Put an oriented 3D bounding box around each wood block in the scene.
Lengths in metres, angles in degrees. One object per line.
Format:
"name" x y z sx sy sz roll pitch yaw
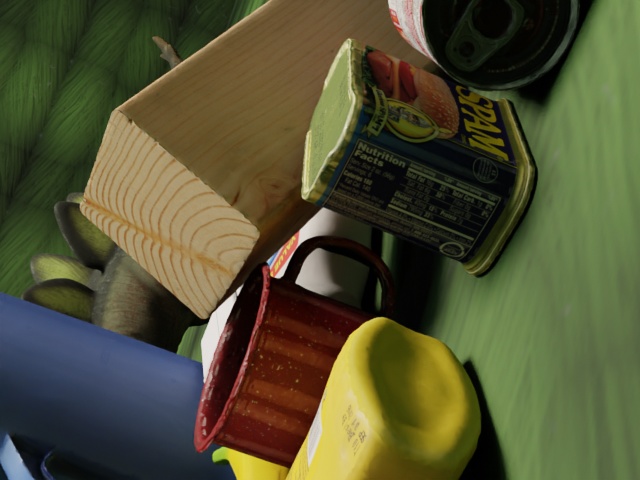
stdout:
"wood block" -0.019 -0.065 0.575 0.205 0.091 0.090 -45 -6 -39

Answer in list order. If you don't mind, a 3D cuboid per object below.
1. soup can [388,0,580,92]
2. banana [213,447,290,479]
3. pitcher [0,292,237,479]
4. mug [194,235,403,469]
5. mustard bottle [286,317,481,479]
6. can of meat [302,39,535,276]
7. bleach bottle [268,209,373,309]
"soup can" 0.071 -0.111 0.495 0.102 0.068 0.068 -106 39 -72
"banana" -0.035 0.165 0.576 0.070 0.037 0.198 -58 16 26
"pitcher" -0.156 0.122 0.702 0.149 0.242 0.145 -28 41 63
"mug" -0.002 0.056 0.506 0.093 0.081 0.117 169 121 -77
"mustard bottle" -0.002 0.131 0.432 0.096 0.058 0.192 -84 18 -67
"can of meat" 0.040 -0.040 0.477 0.102 0.084 0.057 -88 22 -60
"bleach bottle" -0.004 0.001 0.663 0.103 0.068 0.251 -47 25 24
